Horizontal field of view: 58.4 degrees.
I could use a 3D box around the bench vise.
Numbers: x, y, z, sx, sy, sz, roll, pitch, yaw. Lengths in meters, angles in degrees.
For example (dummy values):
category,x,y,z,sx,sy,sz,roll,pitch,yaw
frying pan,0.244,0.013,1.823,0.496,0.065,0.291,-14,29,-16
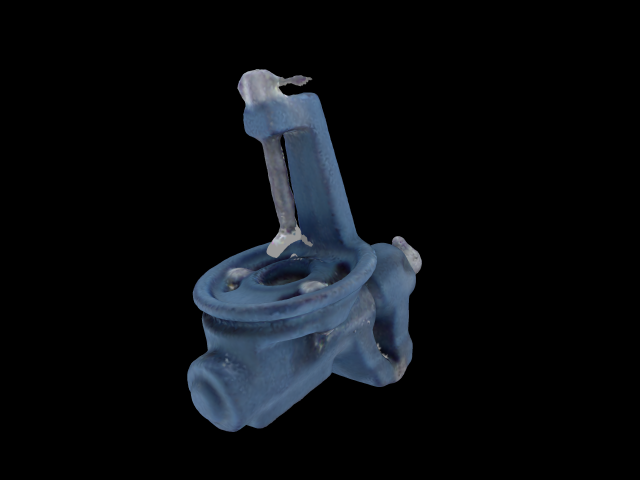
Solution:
category,x,y,z,sx,sy,sz,roll,pitch,yaw
bench vise,-0.007,0.001,0.405,0.121,0.220,0.208,3,7,25
